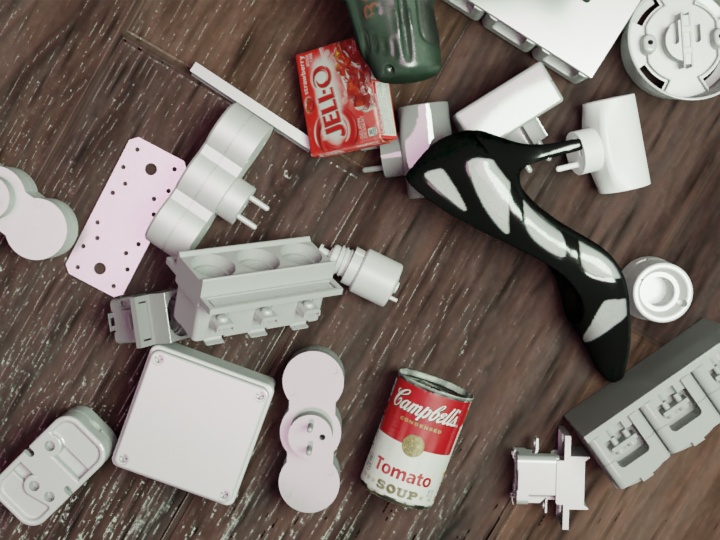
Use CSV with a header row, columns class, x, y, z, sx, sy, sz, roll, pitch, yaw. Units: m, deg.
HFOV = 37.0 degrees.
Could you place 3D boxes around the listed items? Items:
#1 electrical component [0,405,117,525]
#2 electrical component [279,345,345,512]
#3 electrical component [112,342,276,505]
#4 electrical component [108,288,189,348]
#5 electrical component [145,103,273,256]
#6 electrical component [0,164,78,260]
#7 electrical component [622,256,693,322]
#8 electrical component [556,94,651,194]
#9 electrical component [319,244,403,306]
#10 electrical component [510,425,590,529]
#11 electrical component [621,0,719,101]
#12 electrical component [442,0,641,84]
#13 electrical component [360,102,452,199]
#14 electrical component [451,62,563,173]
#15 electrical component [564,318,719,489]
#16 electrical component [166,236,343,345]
class,x,y,z,sx,sy,sz,roll,pitch,yaw
electrical component,-0.257,0.164,0.916,0.095,0.059,0.053,-44,93,3
electrical component,-0.041,0.137,0.907,0.052,0.073,0.138,2,94,0
electrical component,-0.140,0.128,0.915,0.109,0.056,0.108,20,94,-1
electrical component,-0.172,0.039,0.902,0.064,0.081,0.042,-7,93,29
electrical component,-0.112,-0.063,0.904,0.074,0.052,0.138,34,93,-2
electrical component,-0.304,-0.061,0.894,0.138,0.073,0.052,37,93,-2
electrical component,0.251,0.017,0.912,0.055,0.047,0.055,0,94,0
electrical component,0.198,-0.101,0.899,0.079,0.043,0.077,-14,97,-12
electrical component,0.000,0.000,0.914,0.078,0.040,0.040,26,94,-2
electrical component,0.162,0.177,0.927,0.064,0.042,0.081,1,93,4
electrical component,0.267,-0.187,0.890,0.099,0.064,0.099,0,94,0
electrical component,0.146,-0.232,0.888,0.150,0.061,0.089,32,93,-2
electrical component,0.039,-0.098,0.907,0.079,0.043,0.077,-7,95,8
electrical component,0.132,-0.119,0.903,0.083,0.047,0.075,-32,94,2
electrical component,0.257,0.112,0.897,0.150,0.089,0.061,-35,93,2
electrical component,-0.088,0.016,0.878,0.121,0.079,0.063,-8,126,-34
